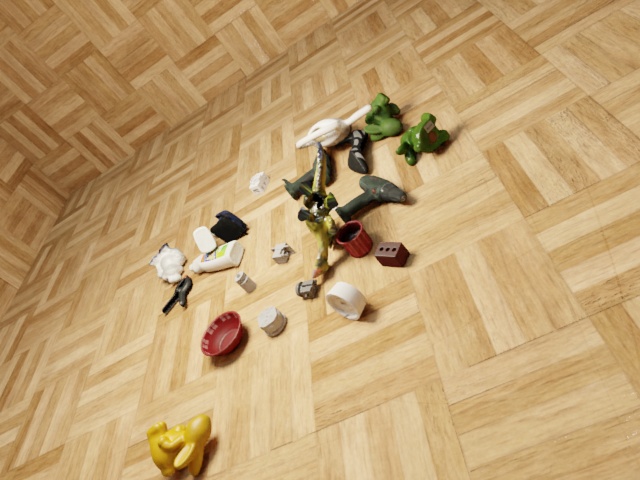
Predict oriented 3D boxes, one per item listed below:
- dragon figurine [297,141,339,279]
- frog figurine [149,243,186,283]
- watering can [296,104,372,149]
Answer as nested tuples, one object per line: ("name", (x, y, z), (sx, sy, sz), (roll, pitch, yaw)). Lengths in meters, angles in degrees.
("dragon figurine", (0.005, -0.082, 1.632), (0.122, 0.418, 0.238), (2, -24, 6))
("frog figurine", (-0.610, 0.111, 2.129), (0.161, 0.139, 0.120), (41, -18, 20))
("watering can", (0.070, -0.437, 2.015), (0.345, 0.104, 0.226), (-22, 3, 21))
